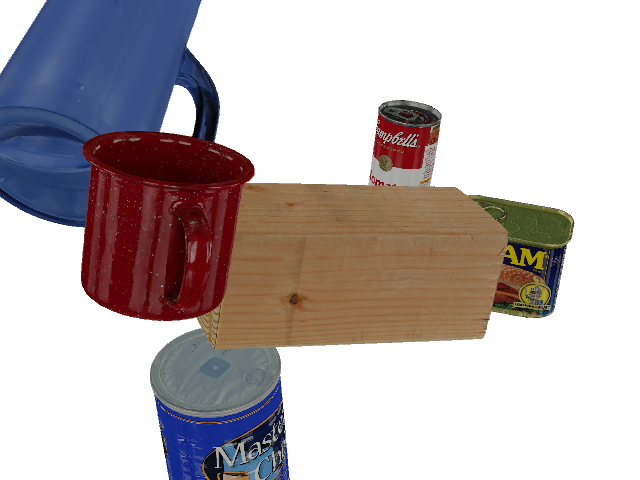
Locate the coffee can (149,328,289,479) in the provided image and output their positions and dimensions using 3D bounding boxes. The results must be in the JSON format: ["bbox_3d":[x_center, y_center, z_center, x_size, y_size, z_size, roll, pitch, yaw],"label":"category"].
[{"bbox_3d":[-0.079,0.155,0.871,0.103,0.140,0.103,-2,34,1],"label":"coffee can"}]

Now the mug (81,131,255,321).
[{"bbox_3d":[-0.083,-0.003,0.578,0.093,0.081,0.117,-1,23,-27],"label":"mug"}]

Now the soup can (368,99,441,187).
[{"bbox_3d":[0.090,-0.092,1.155,0.068,0.102,0.068,5,29,-3],"label":"soup can"}]

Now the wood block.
[{"bbox_3d":[0.017,0.016,0.764,0.205,0.091,0.090,0,25,-22],"label":"wood block"}]

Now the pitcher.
[{"bbox_3d":[-0.163,-0.135,0.842,0.145,0.242,0.149,-4,-40,24],"label":"pitcher"}]

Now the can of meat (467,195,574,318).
[{"bbox_3d":[0.162,0.016,0.928,0.102,0.084,0.057,11,36,13],"label":"can of meat"}]
